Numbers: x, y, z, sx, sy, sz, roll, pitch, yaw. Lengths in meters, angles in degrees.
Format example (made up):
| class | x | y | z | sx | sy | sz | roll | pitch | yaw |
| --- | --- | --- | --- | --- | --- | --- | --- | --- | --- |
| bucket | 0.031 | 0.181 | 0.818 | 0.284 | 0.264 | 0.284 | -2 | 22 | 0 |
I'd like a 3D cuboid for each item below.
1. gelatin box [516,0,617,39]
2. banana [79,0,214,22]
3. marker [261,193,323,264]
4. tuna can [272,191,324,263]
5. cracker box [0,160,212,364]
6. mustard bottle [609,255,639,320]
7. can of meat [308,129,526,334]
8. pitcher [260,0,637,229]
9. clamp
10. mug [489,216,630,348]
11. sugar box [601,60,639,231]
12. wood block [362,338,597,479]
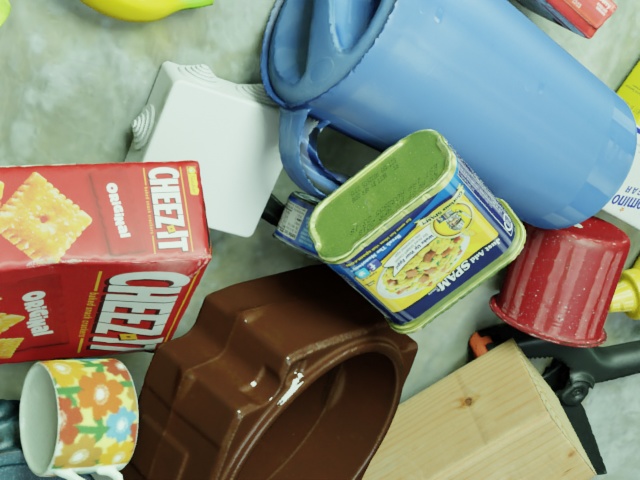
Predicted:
| class | x | y | z | sx | sy | sz | roll | pitch | yaw |
| --- | --- | --- | --- | --- | --- | --- | --- | --- | --- |
| gelatin box | 0.138 | -0.170 | 0.682 | 0.073 | 0.089 | 0.030 | 32 | 101 | -31 |
| banana | -0.142 | -0.191 | 0.601 | 0.069 | 0.037 | 0.197 | -47 | 126 | -13 |
| marker | -0.005 | 0.001 | 0.764 | 0.121 | 0.020 | 0.020 | 37 | 100 | -32 |
| tuna can | 0.014 | -0.002 | 0.709 | 0.086 | 0.086 | 0.034 | 19 | 96 | -28 |
| cracker box | -0.185 | 0.022 | 0.629 | 0.213 | 0.072 | 0.164 | -2 | 157 | -19 |
| mustard bottle | 0.319 | 0.028 | 0.877 | 0.191 | 0.058 | 0.096 | -14 | 118 | -13 |
| can of meat | 0.056 | -0.005 | 0.628 | 0.102 | 0.057 | 0.083 | -38 | 131 | 12 |
| pitcher | 0.087 | -0.087 | 0.686 | 0.242 | 0.145 | 0.149 | 26 | 128 | -33 |
| clamp | 0.210 | 0.126 | 0.903 | 0.209 | 0.036 | 0.165 | 14 | 118 | -22 |
| mug | 0.191 | 0.023 | 0.817 | 0.117 | 0.093 | 0.081 | -11 | 120 | -51 |
| sugar box | 0.266 | -0.095 | 0.798 | 0.093 | 0.048 | 0.176 | 24 | 110 | -33 |
| wood block | 0.094 | 0.181 | 0.836 | 0.206 | 0.091 | 0.090 | -33 | 124 | 11 |
